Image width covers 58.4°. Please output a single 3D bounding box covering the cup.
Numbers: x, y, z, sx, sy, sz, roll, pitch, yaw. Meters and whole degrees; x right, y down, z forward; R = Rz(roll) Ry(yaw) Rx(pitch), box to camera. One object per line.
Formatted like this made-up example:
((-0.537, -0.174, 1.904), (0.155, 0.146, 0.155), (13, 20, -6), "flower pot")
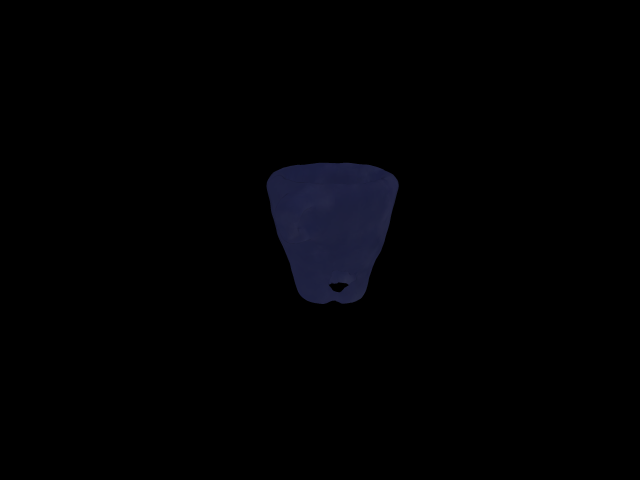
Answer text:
((0.004, 0.001, 0.400), (0.091, 0.095, 0.118), (8, 20, 23), "cup")
